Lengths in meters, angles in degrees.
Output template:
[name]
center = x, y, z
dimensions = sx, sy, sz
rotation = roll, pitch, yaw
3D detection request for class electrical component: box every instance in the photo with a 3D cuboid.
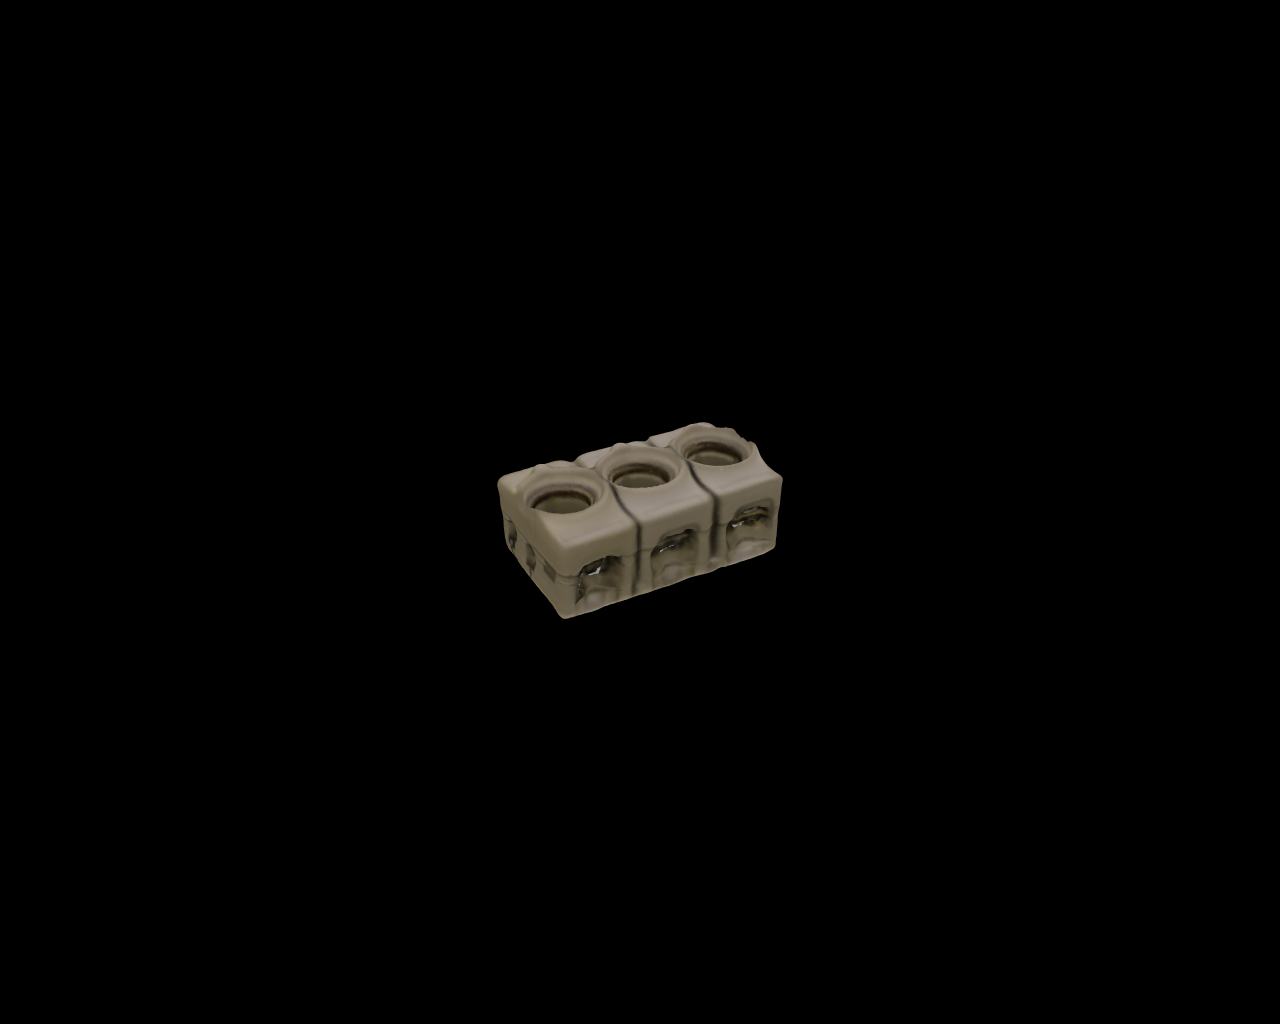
[electrical component]
center = 0.001, -0.003, 0.650
dimensions = 0.150, 0.061, 0.089
rotation = -17, 36, -24
